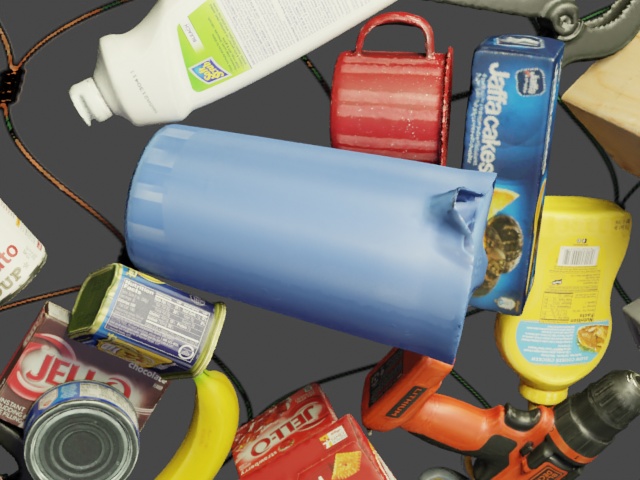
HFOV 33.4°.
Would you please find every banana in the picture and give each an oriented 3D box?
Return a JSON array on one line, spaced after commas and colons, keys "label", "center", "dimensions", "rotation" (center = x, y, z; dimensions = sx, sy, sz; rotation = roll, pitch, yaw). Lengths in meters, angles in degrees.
[{"label": "banana", "center": [-0.112, 0.175, 0.858], "dimensions": [0.069, 0.037, 0.198], "rotation": [18, 113, -18]}]

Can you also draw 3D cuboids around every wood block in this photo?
[{"label": "wood block", "center": [0.276, -0.083, 0.773], "dimensions": [0.090, 0.206, 0.090], "rotation": [-46, 113, 5]}]

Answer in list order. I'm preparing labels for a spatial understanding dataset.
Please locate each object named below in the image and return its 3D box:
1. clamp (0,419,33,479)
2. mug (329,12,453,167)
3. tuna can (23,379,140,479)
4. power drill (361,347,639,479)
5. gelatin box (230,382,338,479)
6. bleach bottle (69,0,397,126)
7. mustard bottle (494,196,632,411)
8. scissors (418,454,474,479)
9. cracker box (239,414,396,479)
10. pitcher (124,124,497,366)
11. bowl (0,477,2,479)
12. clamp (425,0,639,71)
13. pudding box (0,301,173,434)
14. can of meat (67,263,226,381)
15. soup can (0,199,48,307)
[{"label": "clamp", "center": [-0.249, 0.208, 0.840], "dimensions": [0.120, 0.039, 0.171], "rotation": [-23, 105, -3]}, {"label": "mug", "center": [0.052, -0.105, 0.764], "dimensions": [0.081, 0.093, 0.117], "rotation": [4, 118, 9]}, {"label": "tuna can", "center": [-0.177, 0.149, 0.795], "dimensions": [0.086, 0.034, 0.086], "rotation": [-4, 110, -11]}, {"label": "power drill", "center": [0.142, 0.135, 0.856], "dimensions": [0.187, 0.057, 0.185], "rotation": [29, 125, -15]}, {"label": "gelatin box", "center": [-0.027, 0.161, 0.859], "dimensions": [0.089, 0.073, 0.030], "rotation": [-32, 112, -1]}, {"label": "bleach bottle", "center": [-0.062, -0.159, 0.742], "dimensions": [0.251, 0.068, 0.102], "rotation": [-29, 113, 0]}, {"label": "mustard bottle", "center": [0.195, 0.061, 0.886], "dimensions": [0.096, 0.058, 0.192], "rotation": [0, 109, -12]}, {"label": "scissors", "center": [0.180, 0.240, 0.970], "dimensions": [0.201, 0.016, 0.096], "rotation": [26, 101, -21]}, {"label": "cracker box", "center": [-0.004, 0.243, 0.846], "dimensions": [0.164, 0.072, 0.213], "rotation": [-31, 145, -1]}, {"label": "pitcher", "center": [-0.005, 0.001, 0.746], "dimensions": [0.243, 0.145, 0.149], "rotation": [13, 107, 10]}, {"label": "bowl", "center": [-0.311, 0.188, 0.771], "dimensions": [0.162, 0.055, 0.162], "rotation": [-14, 132, -17]}, {"label": "clamp", "center": [0.171, -0.173, 0.807], "dimensions": [0.210, 0.036, 0.164], "rotation": [-35, 114, 4]}, {"label": "pudding box", "center": [-0.183, 0.112, 0.821], "dimensions": [0.113, 0.039, 0.090], "rotation": [29, 100, -22]}, {"label": "can of meat", "center": [-0.127, 0.059, 0.763], "dimensions": [0.083, 0.102, 0.057], "rotation": [25, 72, -21]}, {"label": "soup can", "center": [-0.249, -0.006, 0.746], "dimensions": [0.068, 0.068, 0.102], "rotation": [-37, 114, 1]}]
